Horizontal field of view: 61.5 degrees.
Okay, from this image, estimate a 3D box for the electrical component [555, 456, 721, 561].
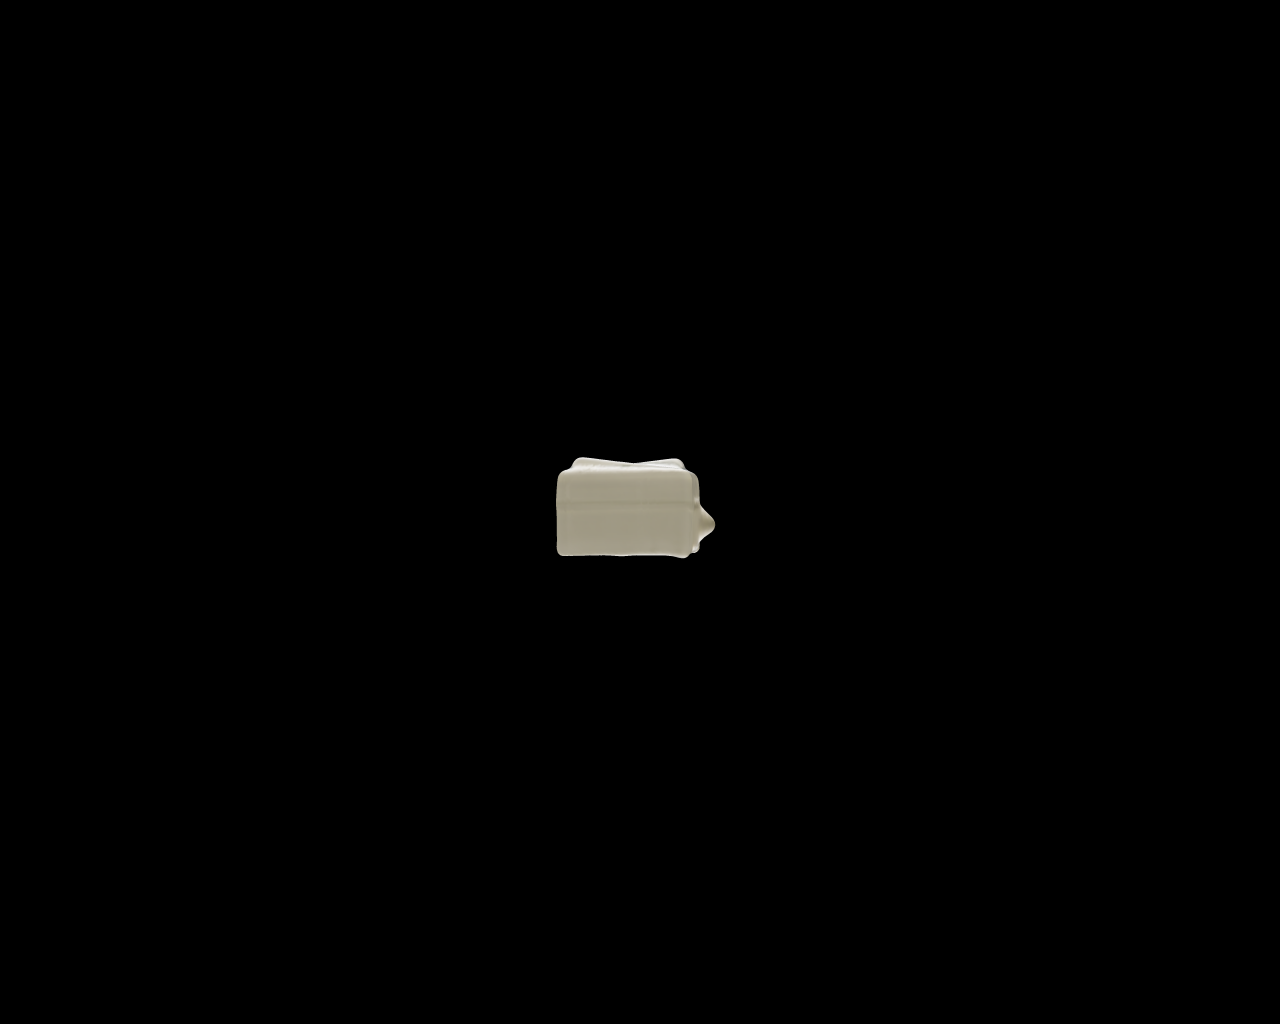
[{"bbox_3d":[0.001,-0.003,0.650,0.096,0.061,0.062,0,0,9],"label":"electrical component"}]
